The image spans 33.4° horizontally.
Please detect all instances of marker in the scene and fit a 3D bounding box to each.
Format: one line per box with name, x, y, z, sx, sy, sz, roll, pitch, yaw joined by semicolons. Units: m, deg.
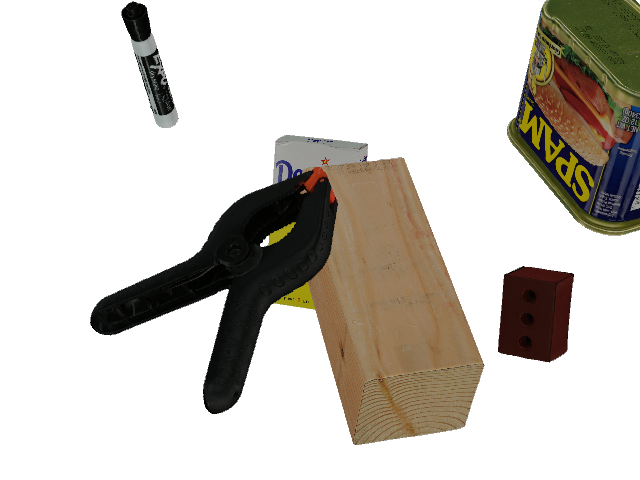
marker;-0.129;-0.133;0.812;0.020;0.020;0.121;0;-36;7

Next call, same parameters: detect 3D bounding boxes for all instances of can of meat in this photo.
can of meat;0.145;-0.068;0.543;0.057;0.084;0.102;-14;47;-18

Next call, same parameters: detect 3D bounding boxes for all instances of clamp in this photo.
clamp;-0.044;0.026;0.643;0.120;0.171;0.039;40;-16;33

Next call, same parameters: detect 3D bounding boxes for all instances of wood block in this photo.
wood block;0.046;0.043;0.832;0.090;0.206;0.091;-7;-39;-11

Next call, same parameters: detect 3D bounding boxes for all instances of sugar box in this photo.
sugar box;-0.005;-0.018;1.118;0.093;0.176;0.048;7;15;14

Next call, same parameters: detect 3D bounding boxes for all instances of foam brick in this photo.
foam brick;0.201;0.068;0.994;0.053;0.078;0.051;8;14;30
